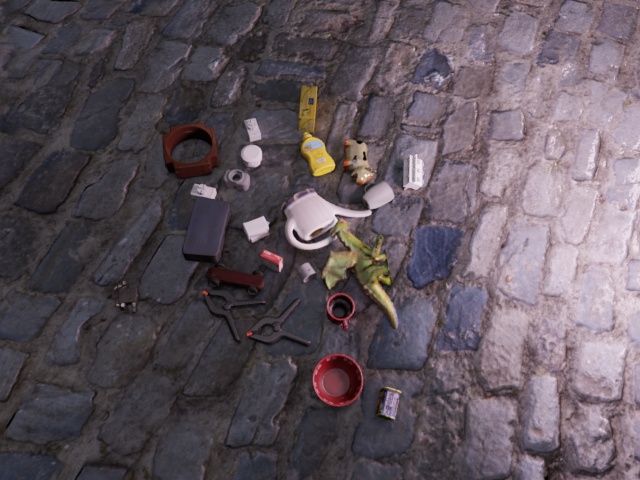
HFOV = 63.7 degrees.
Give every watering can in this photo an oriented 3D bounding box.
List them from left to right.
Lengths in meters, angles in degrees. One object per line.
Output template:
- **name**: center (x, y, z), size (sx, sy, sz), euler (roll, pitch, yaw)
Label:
- **watering can**: center (0.006, -0.095, 1.890), size (0.351, 0.227, 0.102), euler (-28, -18, -28)

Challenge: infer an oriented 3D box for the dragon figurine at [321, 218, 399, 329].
- **dragon figurine**: center (0.126, 0.116, 1.788), size (0.242, 0.414, 0.121), euler (-9, -12, 3)
